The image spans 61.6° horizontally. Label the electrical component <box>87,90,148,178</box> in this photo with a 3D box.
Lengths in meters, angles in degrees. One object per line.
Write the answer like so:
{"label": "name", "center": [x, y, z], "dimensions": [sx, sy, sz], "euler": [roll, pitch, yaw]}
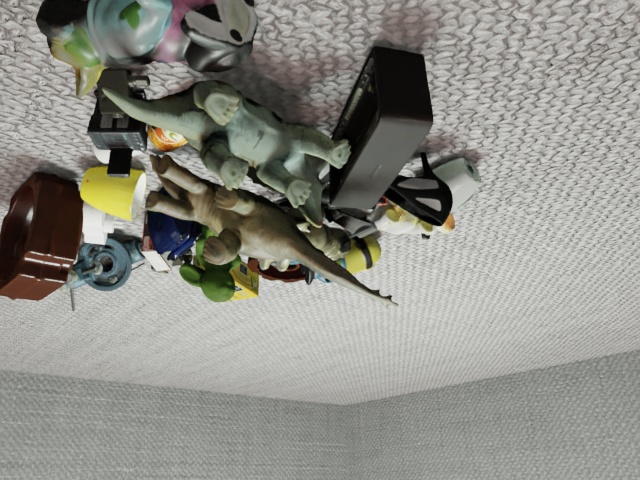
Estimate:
{"label": "electrical component", "center": [-0.283, -0.150, 0.754], "dimensions": [0.075, 0.119, 0.047], "euler": [3, 155, -2]}

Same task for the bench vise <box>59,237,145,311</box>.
{"label": "bench vise", "center": [-0.498, 0.063, 1.149], "dimensions": [0.224, 0.128, 0.240], "euler": [-11, -173, 5]}

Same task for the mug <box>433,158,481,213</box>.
{"label": "mug", "center": [0.235, -0.089, 0.948], "dimensions": [0.109, 0.081, 0.107], "euler": [22, 138, -31]}

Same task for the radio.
{"label": "radio", "center": [0.075, -0.149, 0.753], "dimensions": [0.073, 0.131, 0.229], "euler": [7, 154, -15]}

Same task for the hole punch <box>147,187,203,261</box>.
{"label": "hole punch", "center": [-0.277, -0.035, 1.014], "dimensions": [0.092, 0.116, 0.142], "euler": [27, 143, -32]}

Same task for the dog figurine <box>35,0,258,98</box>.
{"label": "dog figurine", "center": [-0.202, -0.230, 0.609], "dimensions": [0.219, 0.108, 0.191], "euler": [-19, 153, 41]}

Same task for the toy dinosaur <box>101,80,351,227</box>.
{"label": "toy dinosaur", "center": [-0.106, -0.138, 0.708], "dimensions": [0.404, 0.131, 0.192], "euler": [25, -175, -42]}

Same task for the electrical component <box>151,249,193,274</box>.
{"label": "electrical component", "center": [-0.346, 0.049, 1.261], "dimensions": [0.102, 0.045, 0.078], "euler": [-1, 157, -1]}

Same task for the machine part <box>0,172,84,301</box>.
{"label": "machine part", "center": [-0.502, -0.003, 0.960], "dimensions": [0.087, 0.201, 0.201], "euler": [20, 147, -41]}

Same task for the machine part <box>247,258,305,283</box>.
{"label": "machine part", "center": [-0.078, 0.045, 1.251], "dimensions": [0.179, 0.056, 0.179], "euler": [0, 154, 0]}

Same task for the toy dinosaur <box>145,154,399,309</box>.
{"label": "toy dinosaur", "center": [-0.099, -0.022, 0.808], "dimensions": [0.472, 0.105, 0.198], "euler": [34, -167, 28]}

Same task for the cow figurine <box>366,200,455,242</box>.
{"label": "cow figurine", "center": [0.181, -0.036, 1.072], "dimensions": [0.167, 0.068, 0.098], "euler": [14, 157, -21]}

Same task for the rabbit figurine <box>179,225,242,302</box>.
{"label": "rabbit figurine", "center": [-0.222, 0.050, 1.121], "dimensions": [0.159, 0.170, 0.121], "euler": [-20, 148, 34]}

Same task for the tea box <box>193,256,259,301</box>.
{"label": "tea box", "center": [-0.231, 0.093, 1.333], "dimensions": [0.098, 0.068, 0.169], "euler": [-11, 152, 22]}

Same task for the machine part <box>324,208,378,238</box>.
{"label": "machine part", "center": [0.066, -0.037, 1.102], "dimensions": [0.084, 0.039, 0.138], "euler": [-15, 153, 39]}

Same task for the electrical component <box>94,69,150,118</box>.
{"label": "electrical component", "center": [-0.274, -0.196, 0.721], "dimensions": [0.094, 0.063, 0.021], "euler": [0, -168, -1]}

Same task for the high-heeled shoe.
{"label": "high-heeled shoe", "center": [0.090, -0.076, 0.891], "dimensions": [0.249, 0.145, 0.086], "euler": [-7, 154, 8]}

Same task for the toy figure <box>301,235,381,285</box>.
{"label": "toy figure", "center": [0.050, 0.044, 1.172], "dimensions": [0.180, 0.082, 0.089], "euler": [-14, 165, -21]}

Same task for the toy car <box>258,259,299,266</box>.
{"label": "toy car", "center": [-0.077, -0.004, 1.112], "dimensions": [0.161, 0.109, 0.103], "euler": [-2, -175, -35]}

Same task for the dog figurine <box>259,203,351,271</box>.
{"label": "dog figurine", "center": [-0.003, -0.006, 1.000], "dimensions": [0.190, 0.121, 0.172], "euler": [-1, 179, -29]}
